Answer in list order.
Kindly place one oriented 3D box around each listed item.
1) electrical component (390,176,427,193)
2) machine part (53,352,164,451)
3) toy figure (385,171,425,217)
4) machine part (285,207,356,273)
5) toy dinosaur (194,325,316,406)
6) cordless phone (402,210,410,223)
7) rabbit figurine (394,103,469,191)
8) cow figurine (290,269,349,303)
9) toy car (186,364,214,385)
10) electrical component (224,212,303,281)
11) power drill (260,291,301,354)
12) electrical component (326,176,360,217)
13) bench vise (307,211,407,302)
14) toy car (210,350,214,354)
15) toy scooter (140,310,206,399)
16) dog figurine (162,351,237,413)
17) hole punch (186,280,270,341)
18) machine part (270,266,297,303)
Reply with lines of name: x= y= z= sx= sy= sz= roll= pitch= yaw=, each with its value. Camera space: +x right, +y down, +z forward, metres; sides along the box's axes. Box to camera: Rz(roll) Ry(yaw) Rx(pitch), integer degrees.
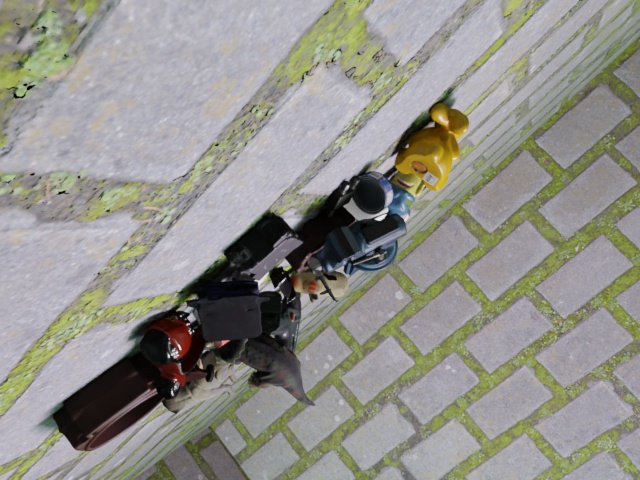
electrical component: x=0.202 y=-0.126 z=1.341 sx=0.119 sy=0.075 sz=0.047 roll=-28 pitch=164 yaw=-36
machine part: x=-0.394 y=0.318 z=1.051 sx=0.201 sy=0.087 sz=0.201 roll=-35 pitch=167 yaw=-20
toy figure: x=0.198 y=-0.123 z=1.273 sx=0.180 sy=0.082 sz=0.089 roll=-60 pitch=-173 yaw=6
machine part: x=-0.002 y=-0.004 z=1.181 sx=0.179 sy=0.056 sz=0.179 roll=-40 pitch=169 yaw=-9
toy dinosaur: x=-0.127 y=0.268 z=1.212 sx=0.192 sy=0.404 sz=0.131 roll=-21 pitch=-140 yaw=63
cordless phone: x=0.129 y=-0.062 z=1.360 sx=0.146 sy=0.089 sz=0.184 roll=-45 pitch=149 yaw=23
rabbit figurine: x=0.249 y=-0.217 z=1.128 sx=0.173 sy=0.122 sz=0.162 roll=-51 pitch=164 yaw=-23
cow figurine: x=-0.002 y=0.117 z=1.426 sx=0.195 sy=0.127 sz=0.085 roll=9 pitch=94 yaw=-42
toy car: x=-0.302 y=0.293 z=1.195 sx=0.089 sy=0.053 sz=0.202 roll=15 pitch=156 yaw=-26
electrical component: x=-0.094 y=0.014 z=0.953 sx=0.115 sy=0.058 sz=0.134 roll=-39 pitch=168 yaw=4
power drill: x=-0.106 y=0.194 z=1.402 sx=0.086 sy=0.232 sz=0.207 roll=1 pitch=160 yaw=11
electrical component: x=0.045 y=-0.087 z=1.093 sx=0.063 sy=0.021 sz=0.094 roll=-29 pitch=156 yaw=-47
bench vise: x=0.077 y=0.032 z=1.147 sx=0.224 sy=0.129 sz=0.240 roll=-37 pitch=166 yaw=-12
toy car: x=-0.205 y=0.251 z=1.370 sx=0.162 sy=0.103 sz=0.109 roll=-32 pitch=167 yaw=-29
toy scooter: x=-0.260 y=0.193 z=0.989 sx=0.135 sy=0.075 sz=0.183 roll=-55 pitch=155 yaw=-44
dog figurine: x=-0.340 y=0.382 z=1.478 sx=0.190 sy=0.121 sz=0.172 roll=-13 pitch=121 yaw=-31
hole punch: x=-0.162 y=0.111 z=0.972 sx=0.142 sy=0.092 sz=0.115 roll=-1 pitch=132 yaw=-5
machine part: x=-0.087 y=0.105 z=1.296 sx=0.039 sy=0.084 sz=0.138 roll=-18 pitch=160 yaw=3
